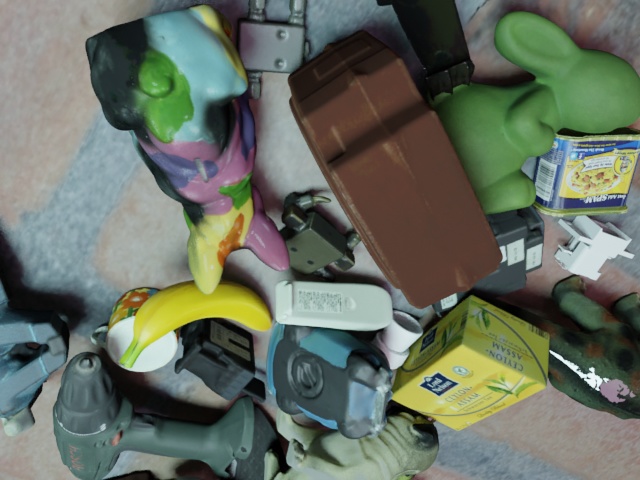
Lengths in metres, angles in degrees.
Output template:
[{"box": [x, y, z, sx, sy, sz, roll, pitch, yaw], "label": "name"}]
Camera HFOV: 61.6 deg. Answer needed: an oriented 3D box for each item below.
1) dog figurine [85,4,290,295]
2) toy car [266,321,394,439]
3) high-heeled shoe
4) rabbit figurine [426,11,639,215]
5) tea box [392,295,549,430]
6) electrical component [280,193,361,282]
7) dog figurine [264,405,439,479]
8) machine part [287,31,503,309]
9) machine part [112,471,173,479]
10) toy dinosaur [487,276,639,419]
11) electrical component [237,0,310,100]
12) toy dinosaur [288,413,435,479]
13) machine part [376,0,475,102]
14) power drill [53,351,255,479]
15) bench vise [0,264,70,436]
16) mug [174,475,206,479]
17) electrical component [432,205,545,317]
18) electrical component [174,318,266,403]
[{"box": [-0.092, -0.058, 0.440, 0.108, 0.192, 0.219, -20, 104, -7], "label": "dog figurine"}, {"box": [0.022, 0.143, 0.596, 0.103, 0.162, 0.109, -8, 106, -51], "label": "toy car"}, {"box": [-0.119, 0.327, 0.714, 0.086, 0.145, 0.248, 2, 91, -44], "label": "high-heeled shoe"}, {"box": [0.194, -0.124, 0.490, 0.170, 0.121, 0.159, -20, 99, 17], "label": "rabbit figurine"}, {"box": [0.160, 0.142, 0.594, 0.098, 0.068, 0.169, 25, 143, -2], "label": "tea box"}, {"box": [-0.003, -0.002, 0.557, 0.102, 0.045, 0.078, 34, 136, -23], "label": "electrical component"}, {"box": [0.038, 0.279, 0.622, 0.190, 0.121, 0.172, 10, 111, -16], "label": "dog figurine"}, {"box": [0.056, -0.058, 0.447, 0.087, 0.201, 0.201, -31, 119, 9], "label": "machine part"}, {"box": [-0.252, 0.382, 0.702, 0.179, 0.056, 0.179, -5, 116, -11], "label": "machine part"}, {"box": [0.346, 0.143, 0.614, 0.405, 0.192, 0.131, 6, 114, -15], "label": "toy dinosaur"}, {"box": [-0.041, -0.169, 0.472, 0.063, 0.021, 0.093, 2, 117, -12], "label": "electrical component"}, {"box": [0.033, 0.376, 0.735, 0.198, 0.105, 0.471, 23, 111, -27], "label": "toy dinosaur"}, {"box": [0.089, -0.185, 0.444, 0.084, 0.039, 0.139, -11, 77, -10], "label": "machine part"}, {"box": [-0.179, 0.202, 0.583, 0.207, 0.086, 0.232, 9, 135, -26], "label": "power drill"}, {"box": [-0.366, 0.097, 0.485, 0.241, 0.129, 0.223, -19, 113, -20], "label": "bench vise"}, {"box": [-0.143, 0.329, 0.631, 0.081, 0.107, 0.109, -32, 110, -32], "label": "mug"}, {"box": [0.171, 0.015, 0.571, 0.134, 0.058, 0.114, -21, 141, 1], "label": "electrical component"}, {"box": [-0.098, 0.135, 0.592, 0.119, 0.075, 0.047, 35, 107, -20], "label": "electrical component"}]
